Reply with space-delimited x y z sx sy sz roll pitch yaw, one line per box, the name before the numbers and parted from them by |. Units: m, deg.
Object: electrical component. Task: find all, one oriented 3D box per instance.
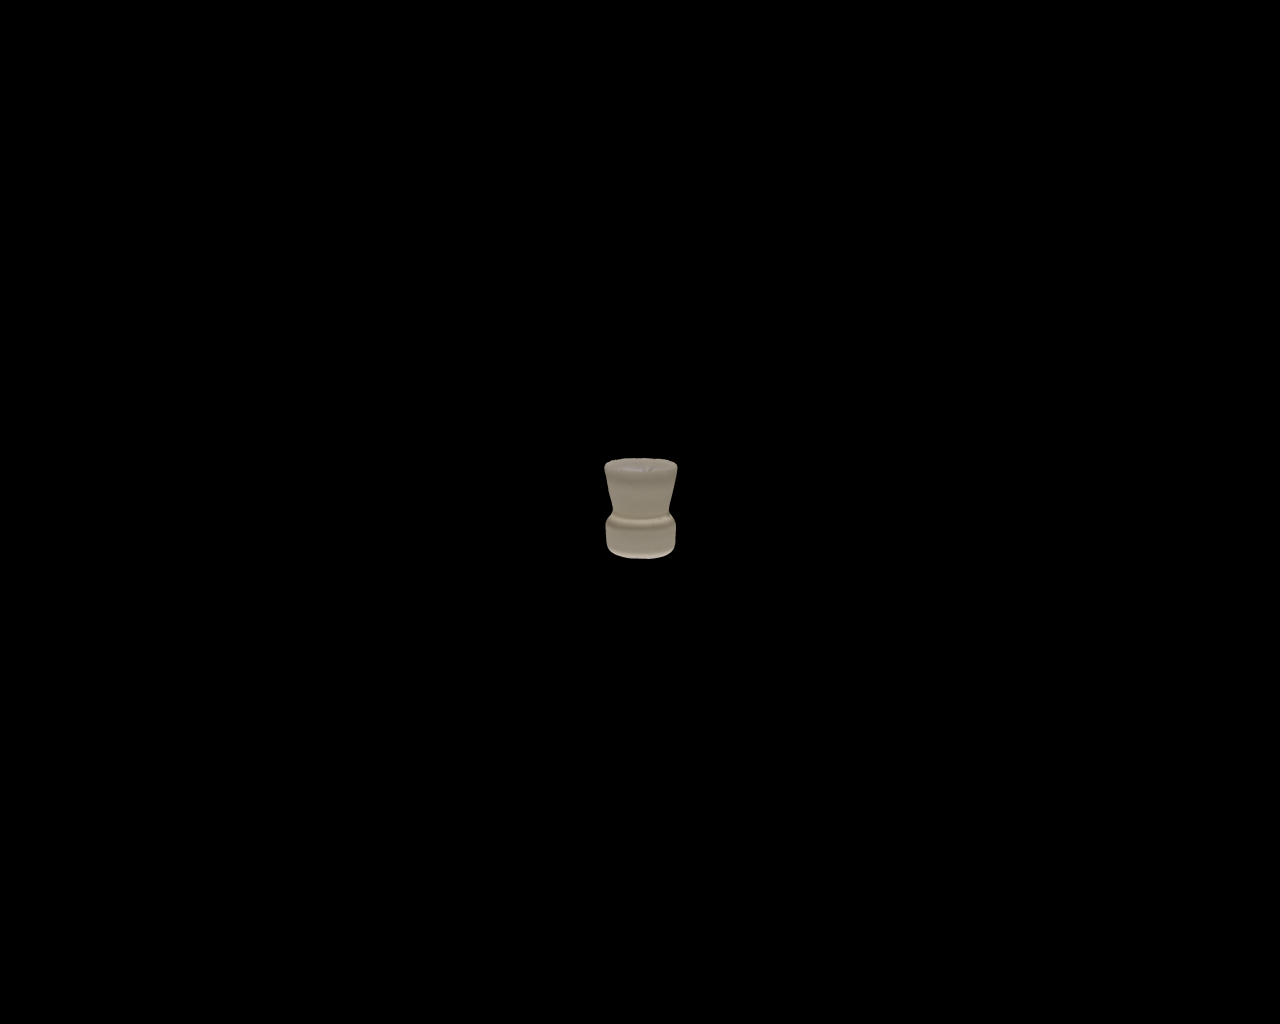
electrical component | 0.001 -0.003 0.650 0.045 0.055 0.045 0 14 0
